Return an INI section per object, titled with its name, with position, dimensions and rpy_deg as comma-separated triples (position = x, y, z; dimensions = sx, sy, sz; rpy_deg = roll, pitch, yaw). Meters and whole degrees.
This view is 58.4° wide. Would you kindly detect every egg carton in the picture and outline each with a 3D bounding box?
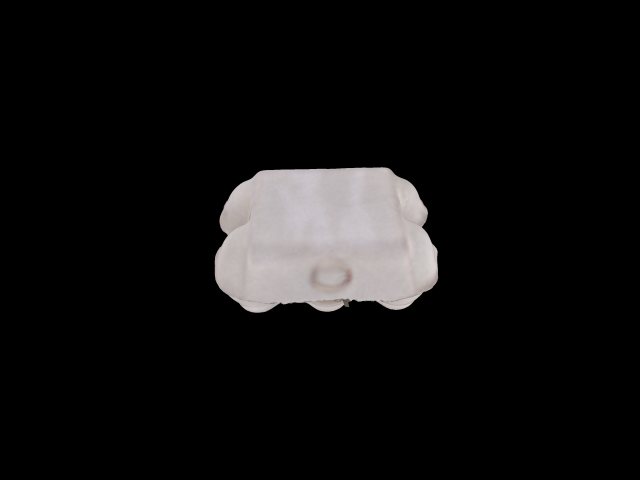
[egg carton]
position = 0.004, 0.001, 0.400
dimensions = 0.150, 0.069, 0.107
rpy_deg = -2, 43, -2
